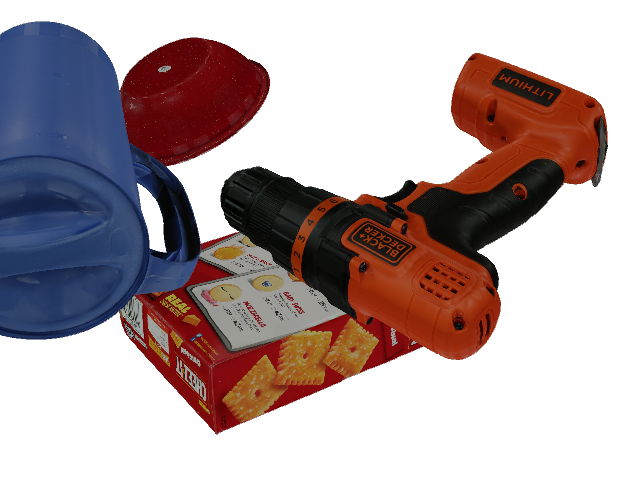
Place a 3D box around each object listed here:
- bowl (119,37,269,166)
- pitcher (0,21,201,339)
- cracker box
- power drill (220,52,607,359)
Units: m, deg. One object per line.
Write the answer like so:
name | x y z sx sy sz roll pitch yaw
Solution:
bowl | -0.131 -0.140 0.993 0.162 0.055 0.162 -17 38 14
pitcher | -0.179 -0.052 0.731 0.145 0.149 0.243 -23 35 4
cracker box | -0.035 0.056 0.871 0.213 0.072 0.164 -18 33 -30
power drill | 0.059 -0.032 0.612 0.185 0.057 0.187 31 59 31
